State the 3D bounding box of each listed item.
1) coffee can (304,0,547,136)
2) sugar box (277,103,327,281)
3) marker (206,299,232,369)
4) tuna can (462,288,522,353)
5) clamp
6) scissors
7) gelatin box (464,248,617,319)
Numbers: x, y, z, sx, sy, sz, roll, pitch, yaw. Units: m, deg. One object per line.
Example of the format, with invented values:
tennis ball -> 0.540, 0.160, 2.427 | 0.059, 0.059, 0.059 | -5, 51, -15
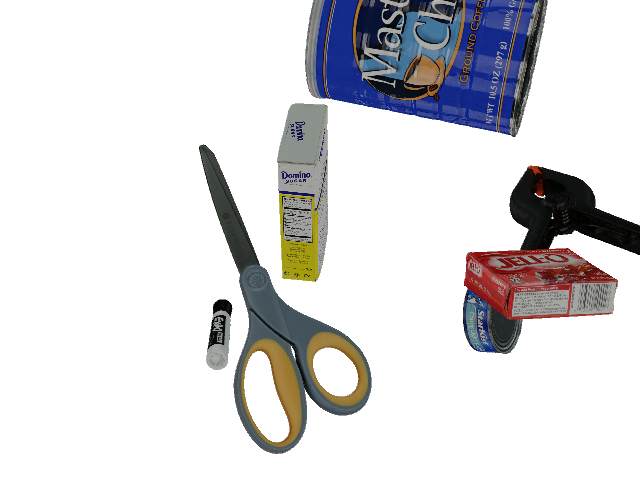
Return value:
coffee can -> 0.072, -0.133, 0.710 | 0.140, 0.103, 0.102 | 13, 3, 12
sugar box -> -0.018, -0.048, 1.119 | 0.048, 0.093, 0.176 | 4, -43, 7
marker -> -0.092, 0.084, 0.979 | 0.020, 0.020, 0.121 | 0, 19, -3
tuna can -> 0.188, 0.080, 1.163 | 0.034, 0.086, 0.086 | 0, 0, 34
clamp -> 0.232, -0.023, 0.985 | 0.120, 0.039, 0.171 | -2, 33, 3
scissors -> -0.022, 0.032, 0.680 | 0.096, 0.202, 0.016 | -3, -14, -13
gelatin box -> 0.161, 0.030, 0.789 | 0.089, 0.030, 0.073 | -2, 18, -17
